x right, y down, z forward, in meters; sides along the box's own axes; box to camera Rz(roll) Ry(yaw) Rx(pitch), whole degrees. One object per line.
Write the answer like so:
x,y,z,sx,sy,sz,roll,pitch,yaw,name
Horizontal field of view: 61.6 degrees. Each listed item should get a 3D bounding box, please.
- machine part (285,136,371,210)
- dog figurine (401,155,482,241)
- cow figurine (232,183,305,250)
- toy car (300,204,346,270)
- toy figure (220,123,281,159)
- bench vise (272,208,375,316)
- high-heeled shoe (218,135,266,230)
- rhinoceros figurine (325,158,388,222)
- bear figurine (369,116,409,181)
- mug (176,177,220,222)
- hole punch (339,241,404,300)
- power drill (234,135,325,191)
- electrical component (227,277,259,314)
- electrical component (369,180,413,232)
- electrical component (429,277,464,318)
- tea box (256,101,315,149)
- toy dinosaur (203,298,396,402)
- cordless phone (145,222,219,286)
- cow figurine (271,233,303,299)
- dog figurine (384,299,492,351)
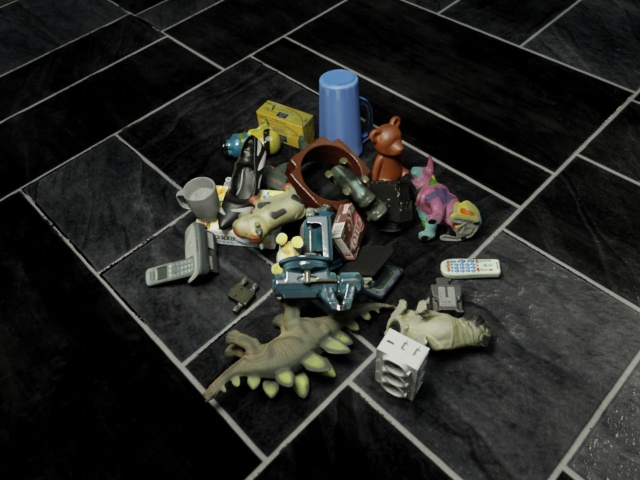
0.020,-0.162,1.452,0.201,0.087,0.201,45,62,7,machine part
0.312,-0.113,1.398,0.192,0.108,0.219,1,57,-2,dog figurine
-0.126,-0.054,1.339,0.195,0.085,0.127,-23,50,-21,cow figurine
-0.003,-0.004,1.346,0.103,0.161,0.109,-5,15,47,toy car
-0.207,-0.285,1.618,0.180,0.082,0.089,-13,70,-15,toy figure
0.006,0.043,1.183,0.224,0.128,0.240,-4,72,6,bench vise
-0.204,-0.151,1.379,0.086,0.145,0.249,12,50,16,high-heeled shoe
0.092,-0.121,1.352,0.073,0.112,0.190,-42,69,-6,rhinoceros figurine
0.202,-0.221,1.455,0.120,0.195,0.132,-34,57,-25,bear figurine
-0.305,-0.093,1.368,0.110,0.107,0.081,-6,51,6,mug
0.128,0.076,1.305,0.116,0.092,0.142,6,47,49,hole punch
-0.107,-0.216,1.553,0.207,0.085,0.232,-37,59,-27,power drill
-0.193,0.136,1.313,0.063,0.021,0.094,24,58,22,electrical component
0.180,-0.089,1.389,0.058,0.134,0.115,-9,9,-40,electrical component
0.295,0.129,1.259,0.075,0.047,0.119,3,53,7,electrical component
-0.104,-0.352,1.650,0.170,0.098,0.068,22,56,23,tea box
-0.041,0.226,1.183,0.471,0.105,0.199,-31,61,-22,toy dinosaur
-0.358,0.043,1.362,0.184,0.088,0.146,-13,70,13,cordless phone
-0.081,0.076,1.318,0.068,0.098,0.167,6,70,2,cow figurine
0.260,0.206,1.188,0.190,0.172,0.121,14,79,-28,dog figurine
